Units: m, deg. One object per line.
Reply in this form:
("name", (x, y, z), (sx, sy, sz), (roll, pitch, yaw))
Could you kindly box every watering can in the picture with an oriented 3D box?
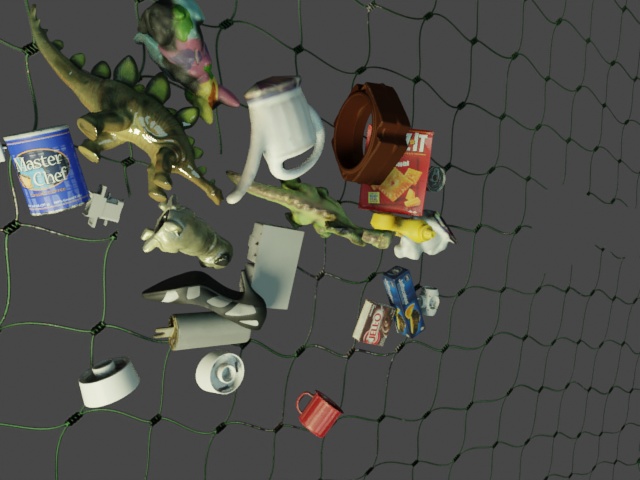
("watering can", (-0.100, -0.227, 1.100), (0.353, 0.104, 0.221), (-38, 117, -46))

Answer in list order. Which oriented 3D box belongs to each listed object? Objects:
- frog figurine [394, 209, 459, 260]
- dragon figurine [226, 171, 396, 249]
("frog figurine", (0.279, -0.005, 1.427), (0.158, 0.125, 0.135), (-33, 132, 17))
("dragon figurine", (0.003, -0.058, 1.149), (0.408, 0.245, 0.122), (17, 96, -35))
